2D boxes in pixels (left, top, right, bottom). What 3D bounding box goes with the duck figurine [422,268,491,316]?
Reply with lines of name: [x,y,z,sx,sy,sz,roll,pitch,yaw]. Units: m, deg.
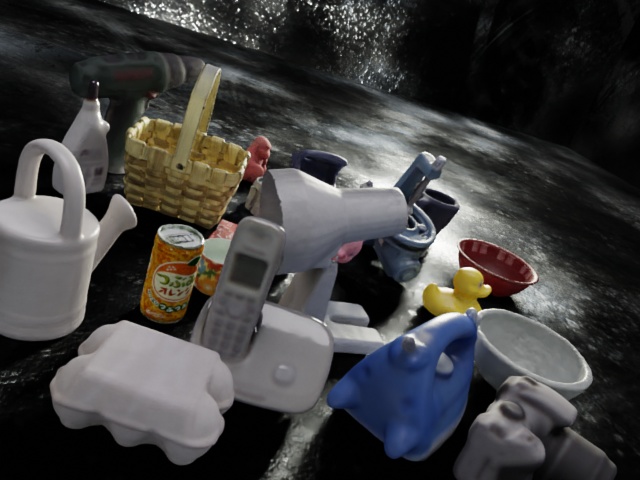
duck figurine: [0.221,0.082,0.907,0.104,0.086,0.077,17,24,-8]

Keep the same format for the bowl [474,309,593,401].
bowl: [0.271,0.170,0.775,0.167,0.075,0.167,17,24,-8]

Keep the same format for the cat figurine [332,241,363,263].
cat figurine: [0.008,0.003,0.865,0.128,0.118,0.067,20,24,-2]

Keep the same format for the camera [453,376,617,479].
camera: [0.235,0.221,0.604,0.136,0.101,0.144,33,26,26]

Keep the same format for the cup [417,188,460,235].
cup: [0.221,-0.047,1.171,0.091,0.095,0.118,36,28,31]

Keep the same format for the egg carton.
egg carton: [-0.154,0.135,0.514,0.150,0.069,0.107,19,24,-3]

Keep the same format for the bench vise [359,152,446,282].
bench vise: [0.124,-0.066,0.978,0.122,0.220,0.206,-6,35,-46]

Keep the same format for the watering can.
watering can: [-0.269,-0.009,0.572,0.101,0.194,0.173,24,24,8]

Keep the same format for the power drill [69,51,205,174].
power drill: [-0.312,-0.222,0.975,0.075,0.208,0.230,37,28,33]

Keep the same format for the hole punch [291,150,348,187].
hole punch: [-0.009,-0.161,1.235,0.109,0.091,0.101,10,26,-22]

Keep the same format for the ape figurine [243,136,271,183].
ape figurine: [-0.125,-0.161,1.140,0.076,0.092,0.078,26,24,13]

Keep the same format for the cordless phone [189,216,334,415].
cordless phone: [-0.047,0.076,0.581,0.147,0.185,0.094,17,24,-7]

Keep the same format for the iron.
iron: [0.129,0.136,0.649,0.118,0.141,0.259,34,27,28]

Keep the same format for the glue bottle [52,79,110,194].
glue bottle: [-0.343,-0.151,0.841,0.037,0.173,0.078,32,26,25]

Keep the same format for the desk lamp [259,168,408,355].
desk lamp: [0.008,0.023,0.703,0.204,0.213,0.117,9,26,-25]
